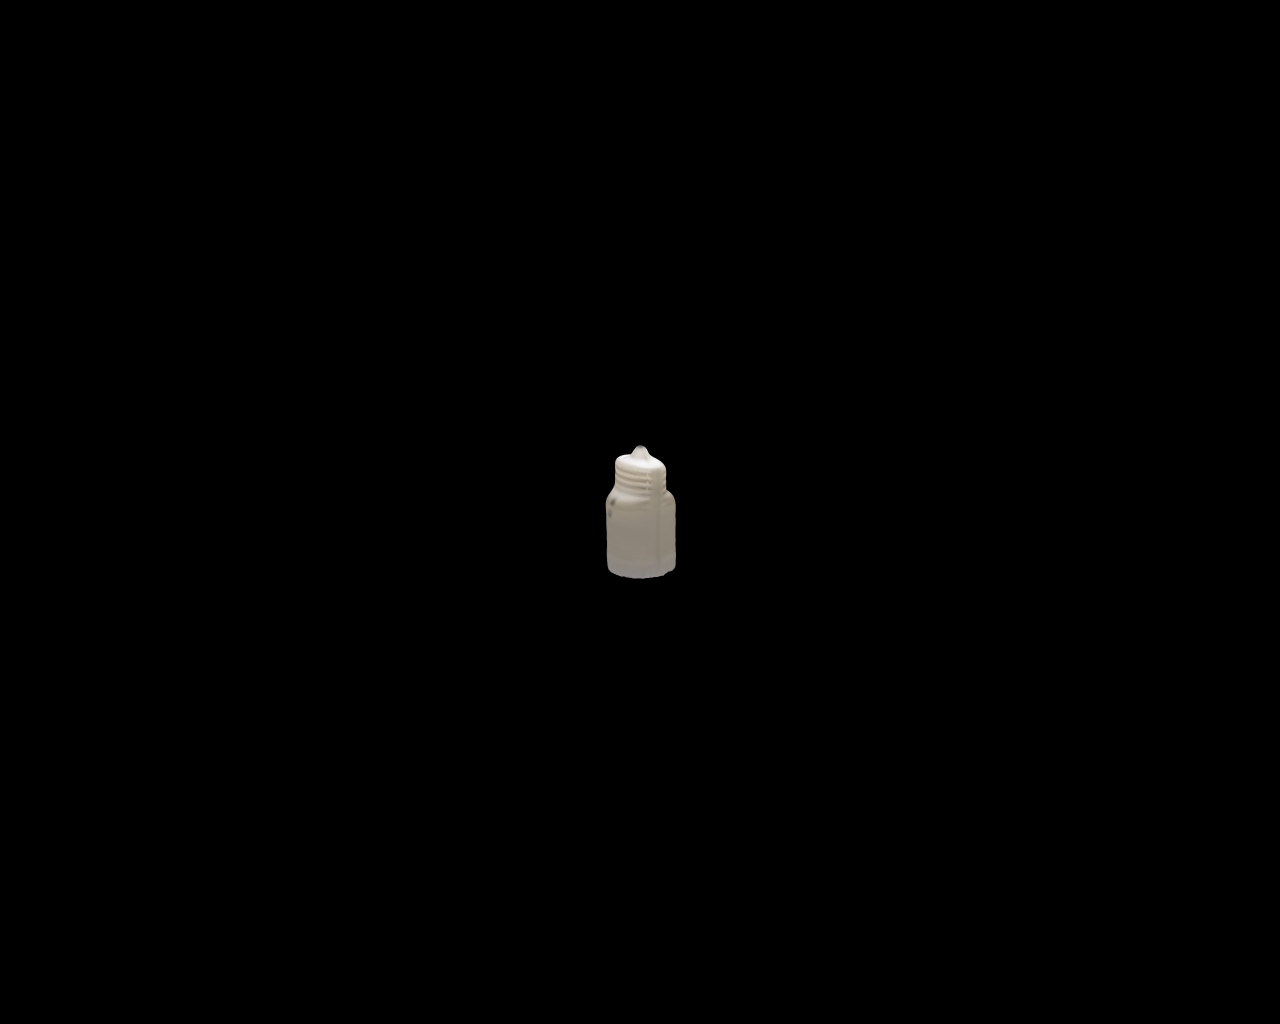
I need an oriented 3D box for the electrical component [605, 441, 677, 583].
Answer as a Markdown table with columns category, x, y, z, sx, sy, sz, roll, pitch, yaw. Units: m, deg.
| category | x | y | z | sx | sy | sz | roll | pitch | yaw |
| --- | --- | --- | --- | --- | --- | --- | --- | --- | --- |
| electrical component | 0.001 | -0.003 | 0.650 | 0.043 | 0.080 | 0.043 | 0 | 17 | 0 |
